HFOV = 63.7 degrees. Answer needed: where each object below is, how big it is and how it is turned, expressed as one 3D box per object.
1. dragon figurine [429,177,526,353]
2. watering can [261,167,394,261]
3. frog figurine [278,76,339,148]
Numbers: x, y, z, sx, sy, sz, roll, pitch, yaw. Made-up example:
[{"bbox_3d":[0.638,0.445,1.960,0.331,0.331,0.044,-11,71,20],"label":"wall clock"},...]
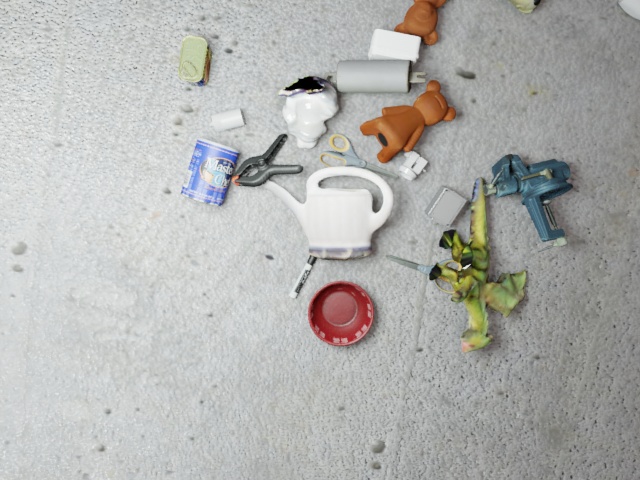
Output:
[{"bbox_3d":[0.410,0.075,1.260,0.241,0.122,0.414,28,78,-24],"label":"dragon figurine"},{"bbox_3d":[0.004,-0.062,1.237,0.347,0.104,0.223,0,95,12],"label":"watering can"},{"bbox_3d":[-0.020,-0.303,1.228,0.137,0.126,0.156,-10,131,8],"label":"frog figurine"}]
